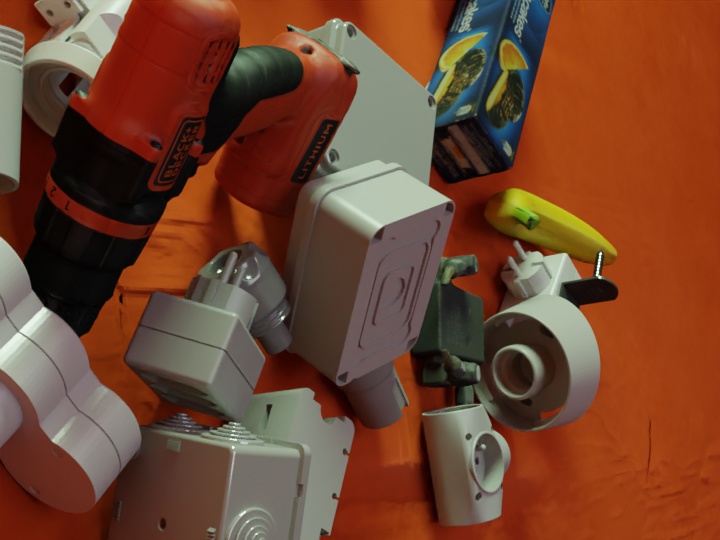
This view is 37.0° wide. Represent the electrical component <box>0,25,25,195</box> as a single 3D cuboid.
[{"bbox_3d":[-0.173,-0.078,0.479,0.043,0.043,0.081,14,69,-51],"label":"electrical component"}]

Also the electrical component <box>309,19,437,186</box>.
[{"bbox_3d":[-0.005,-0.085,0.693,0.109,0.056,0.108,32,56,-44],"label":"electrical component"}]

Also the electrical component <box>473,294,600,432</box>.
[{"bbox_3d":[0.131,0.070,0.802,0.064,0.099,0.099,-11,89,-47],"label":"electrical component"}]

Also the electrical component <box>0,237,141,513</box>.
[{"bbox_3d":[-0.157,0.053,0.456,0.138,0.052,0.073,60,40,-23],"label":"electrical component"}]

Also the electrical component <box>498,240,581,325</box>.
[{"bbox_3d":[0.139,0.011,0.866,0.076,0.047,0.065,55,42,-28],"label":"electrical component"}]

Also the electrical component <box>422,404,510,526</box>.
[{"bbox_3d":[0.081,0.133,0.758,0.079,0.044,0.077,-4,84,-54],"label":"electrical component"}]

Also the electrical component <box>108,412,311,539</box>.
[{"bbox_3d":[-0.075,0.120,0.508,0.048,0.100,0.099,14,81,-46],"label":"electrical component"}]

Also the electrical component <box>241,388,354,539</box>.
[{"bbox_3d":[-0.048,0.115,0.583,0.050,0.056,0.089,43,49,-39],"label":"electrical component"}]

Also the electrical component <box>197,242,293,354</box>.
[{"bbox_3d":[-0.060,0.019,0.603,0.062,0.043,0.043,60,40,-26],"label":"electrical component"}]

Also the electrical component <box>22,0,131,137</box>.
[{"bbox_3d":[-0.131,-0.098,0.529,0.078,0.058,0.057,54,40,-31],"label":"electrical component"}]

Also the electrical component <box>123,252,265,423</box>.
[{"bbox_3d":[-0.075,0.028,0.546,0.065,0.047,0.076,72,35,-65],"label":"electrical component"}]

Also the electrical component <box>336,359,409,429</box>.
[{"bbox_3d":[0.007,0.072,0.683,0.040,0.040,0.046,-56,130,-44],"label":"electrical component"}]

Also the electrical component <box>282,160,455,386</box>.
[{"bbox_3d":[0.000,0.000,0.627,0.078,0.057,0.113,-22,137,-44],"label":"electrical component"}]
